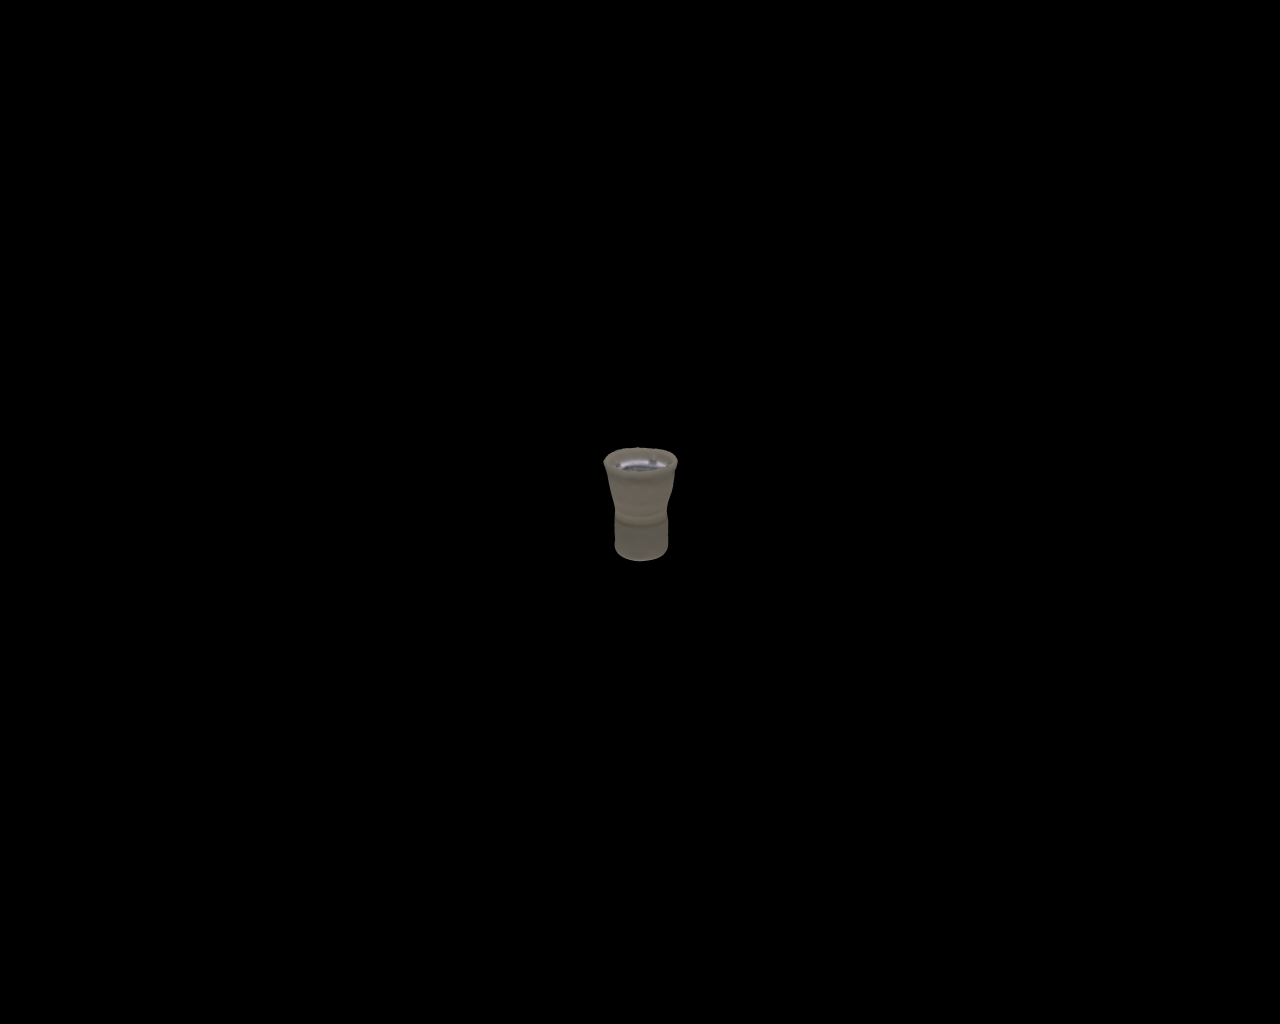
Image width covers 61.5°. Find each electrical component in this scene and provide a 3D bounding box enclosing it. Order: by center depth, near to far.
[{"bbox_3d":[0.001,-0.003,0.650,0.044,0.065,0.044,0,24,0],"label":"electrical component"}]
